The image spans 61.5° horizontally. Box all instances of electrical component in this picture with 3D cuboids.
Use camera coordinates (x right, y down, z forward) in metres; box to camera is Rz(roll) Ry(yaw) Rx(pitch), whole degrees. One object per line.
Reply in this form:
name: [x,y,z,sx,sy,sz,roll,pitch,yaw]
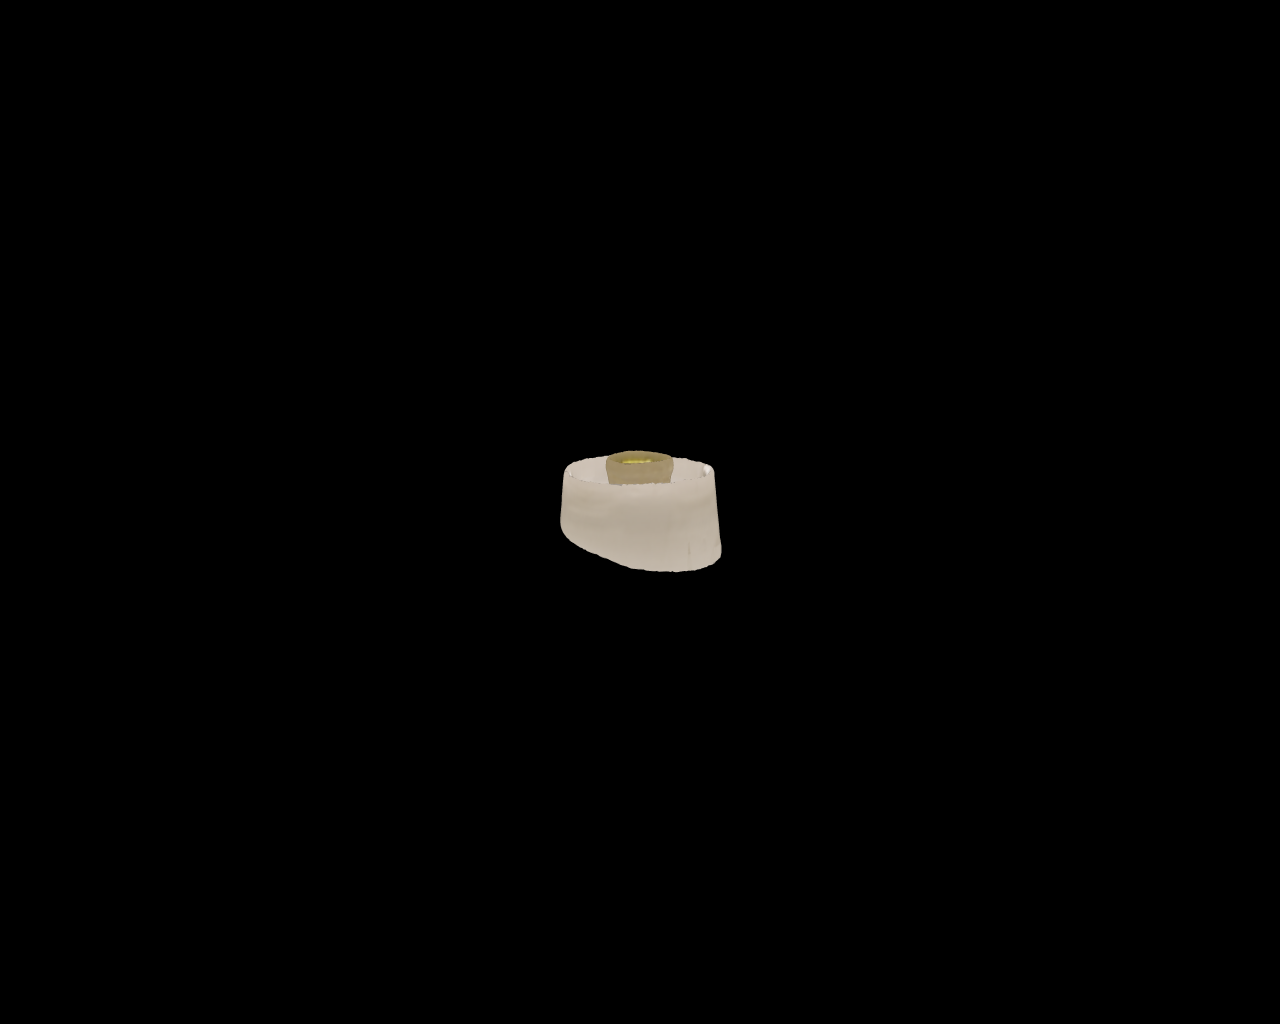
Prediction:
electrical component: [0.001,-0.003,0.650,0.099,0.064,0.099,0,14,0]
